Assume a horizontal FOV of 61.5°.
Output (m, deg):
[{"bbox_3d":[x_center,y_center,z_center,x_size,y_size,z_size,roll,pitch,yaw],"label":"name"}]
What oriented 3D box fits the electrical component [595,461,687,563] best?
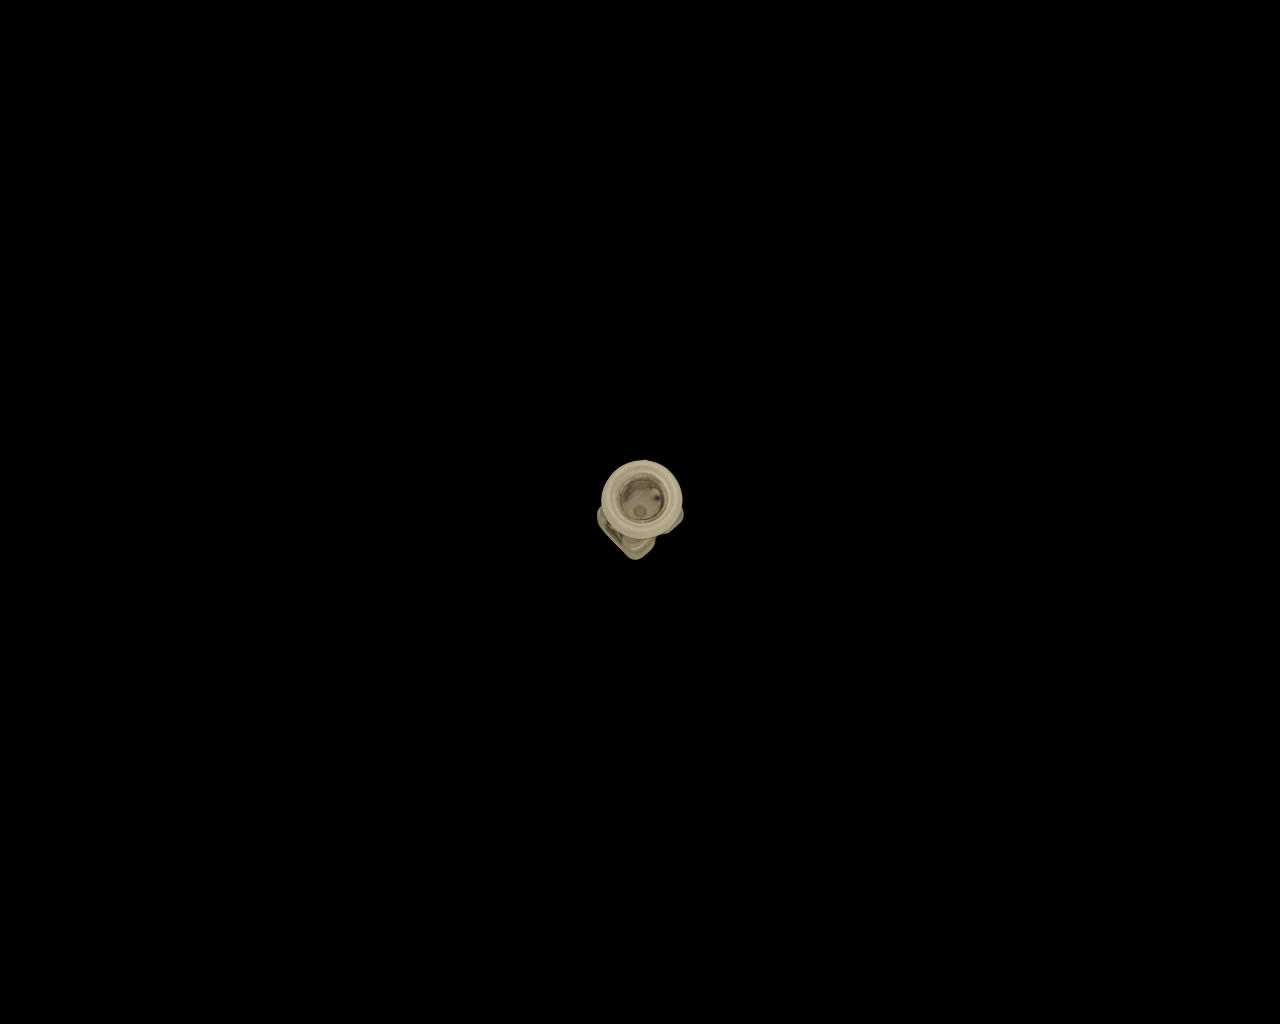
[{"bbox_3d":[0.001,-0.003,0.650,0.066,0.048,0.055,-43,-12,-11],"label":"electrical component"}]
